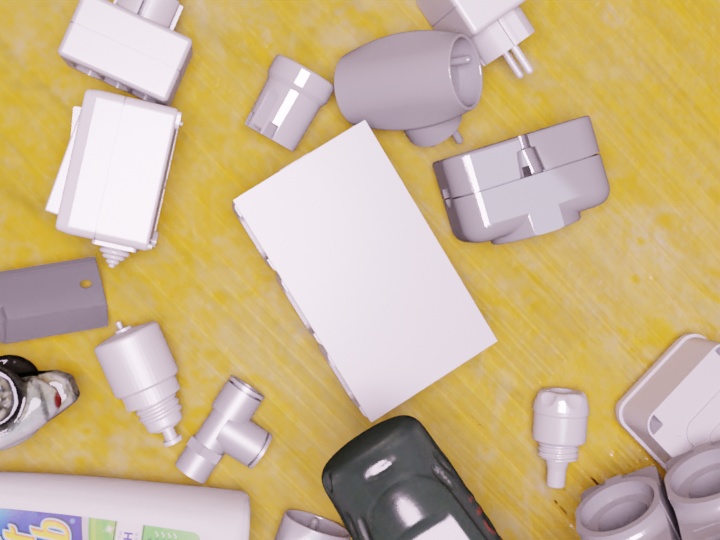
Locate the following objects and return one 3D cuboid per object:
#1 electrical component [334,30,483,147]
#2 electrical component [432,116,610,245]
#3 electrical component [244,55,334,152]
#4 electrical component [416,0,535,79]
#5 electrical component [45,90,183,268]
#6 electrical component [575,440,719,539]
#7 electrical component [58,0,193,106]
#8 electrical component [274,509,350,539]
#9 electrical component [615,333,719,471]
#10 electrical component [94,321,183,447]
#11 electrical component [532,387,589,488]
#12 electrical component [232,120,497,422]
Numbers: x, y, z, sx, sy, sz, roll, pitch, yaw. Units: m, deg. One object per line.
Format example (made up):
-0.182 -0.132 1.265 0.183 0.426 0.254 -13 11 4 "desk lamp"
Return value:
0.036 -0.101 0.643 0.079 0.077 0.043 51 47 -44 "electrical component"
0.100 -0.052 0.658 0.095 0.054 0.059 -18 95 -8 "electrical component"
-0.043 -0.099 0.642 0.040 0.040 0.046 29 93 -9 "electrical component"
0.079 -0.148 0.645 0.047 0.066 0.076 -36 97 -6 "electrical component"
-0.142 -0.050 0.617 0.061 0.062 0.096 13 90 -9 "electrical component"
0.177 0.165 0.566 0.105 0.186 0.060 -25 104 17 "electrical component"
-0.127 -0.143 0.623 0.066 0.047 0.076 23 89 -9 "electrical component"
-0.022 0.196 0.655 0.079 0.044 0.077 20 89 -10 "electrical component"
0.228 0.104 0.682 0.078 0.057 0.113 -45 98 -4 "electrical component"
-0.126 0.067 0.636 0.040 0.040 0.078 -24 96 -7 "electrical component"
0.126 0.106 0.679 0.035 0.035 0.061 2 94 -9 "electrical component"
0.000 0.000 0.641 0.089 0.062 0.150 -32 97 -6 "electrical component"
